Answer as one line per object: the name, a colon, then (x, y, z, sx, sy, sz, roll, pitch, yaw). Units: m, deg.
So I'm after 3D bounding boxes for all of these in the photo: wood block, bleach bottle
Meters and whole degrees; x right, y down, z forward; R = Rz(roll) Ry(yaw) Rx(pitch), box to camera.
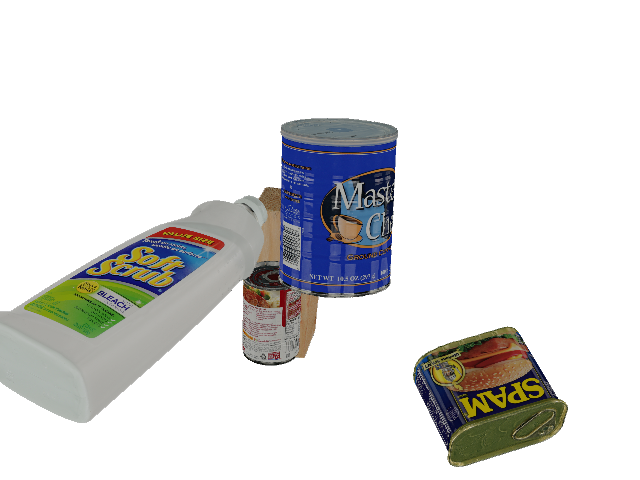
wood block: (-0.048, 0.042, 1.450, 0.090, 0.206, 0.090, 9, 22, 6)
bleach bottle: (-0.130, 0.033, 0.821, 0.103, 0.068, 0.250, 22, 41, 25)

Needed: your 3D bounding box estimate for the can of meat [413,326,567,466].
can of meat: (0.136, 0.125, 0.872, 0.102, 0.084, 0.057, -14, -41, -12)

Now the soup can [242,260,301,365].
soup can: (-0.056, 0.084, 1.224, 0.068, 0.102, 0.068, 2, 26, -1)

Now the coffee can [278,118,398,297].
coffee can: (0.015, -0.031, 0.948, 0.103, 0.140, 0.103, 1, 16, -1)
